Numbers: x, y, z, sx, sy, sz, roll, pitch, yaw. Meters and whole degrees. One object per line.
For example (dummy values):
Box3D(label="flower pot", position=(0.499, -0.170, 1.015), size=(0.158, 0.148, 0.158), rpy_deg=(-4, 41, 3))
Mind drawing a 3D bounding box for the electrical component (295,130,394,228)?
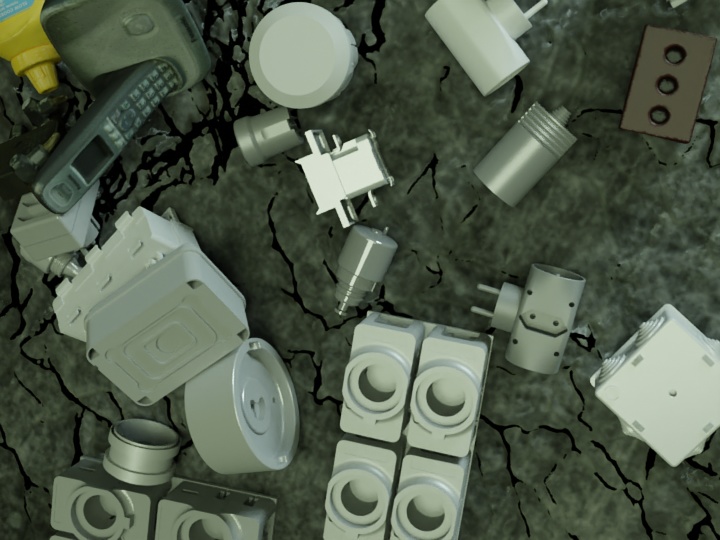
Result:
Box3D(label="electrical component", position=(-0.010, -0.078, 0.857), size=(0.064, 0.042, 0.081), rpy_deg=(-22, 94, 12))

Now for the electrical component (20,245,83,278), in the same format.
Box3D(label="electrical component", position=(-0.261, -0.010, 0.929), size=(0.061, 0.035, 0.035), rpy_deg=(36, 105, 2))

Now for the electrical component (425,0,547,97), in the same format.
Box3D(label="electrical component", position=(0.103, -0.186, 0.812), size=(0.079, 0.044, 0.077), rpy_deg=(-37, 89, 16))

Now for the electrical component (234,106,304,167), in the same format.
Box3D(label="electrical component", position=(-0.073, -0.110, 0.868), size=(0.046, 0.040, 0.040), rpy_deg=(-20, 94, 9))

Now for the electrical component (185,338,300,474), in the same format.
Box3D(label="electrical component", position=(-0.101, 0.114, 0.877), size=(0.060, 0.108, 0.108), rpy_deg=(-15, 95, 21))

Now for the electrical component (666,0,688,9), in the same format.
Box3D(label="electrical component", position=(0.259, -0.248, 0.755), size=(0.121, 0.079, 0.063), rpy_deg=(-28, 70, 16))

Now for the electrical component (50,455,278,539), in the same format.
Box3D(label="electrical component", position=(-0.174, 0.238, 0.935), size=(0.186, 0.060, 0.105), rpy_deg=(9, 101, 11))

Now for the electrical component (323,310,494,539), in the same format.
Box3D(label="electrical component", position=(0.038, 0.138, 0.870), size=(0.105, 0.060, 0.186), rpy_deg=(11, 101, 11))

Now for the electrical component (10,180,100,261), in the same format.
Box3D(label="electrical component", position=(-0.245, -0.041, 0.905), size=(0.047, 0.083, 0.075), rpy_deg=(-15, 133, 15))

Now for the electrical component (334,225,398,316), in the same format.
Box3D(label="electrical component", position=(0.000, 0.000, 0.867), size=(0.040, 0.040, 0.078), rpy_deg=(26, 104, 8))

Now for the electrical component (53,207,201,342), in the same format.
Box3D(label="electrical component", position=(-0.195, 0.009, 0.895), size=(0.121, 0.063, 0.078), rpy_deg=(-45, 47, 15))

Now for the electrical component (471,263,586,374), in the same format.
Box3D(label="electrical component", position=(0.127, 0.033, 0.841), size=(0.079, 0.043, 0.077), rpy_deg=(17, 102, 10))

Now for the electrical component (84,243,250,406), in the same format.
Box3D(label="electrical component", position=(-0.152, 0.042, 0.847), size=(0.113, 0.057, 0.078), rpy_deg=(-34, 124, 8))

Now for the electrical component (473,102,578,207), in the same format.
Box3D(label="electrical component", position=(0.130, -0.092, 0.821), size=(0.043, 0.043, 0.081), rpy_deg=(43, 105, 3))

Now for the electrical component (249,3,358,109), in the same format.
Box3D(label="electrical component", position=(-0.043, -0.167, 0.845), size=(0.080, 0.051, 0.080), rpy_deg=(2, 99, 12))

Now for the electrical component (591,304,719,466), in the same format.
Box3D(label="electrical component", position=(0.238, 0.089, 0.823), size=(0.100, 0.048, 0.099), rpy_deg=(43, 104, 4))
